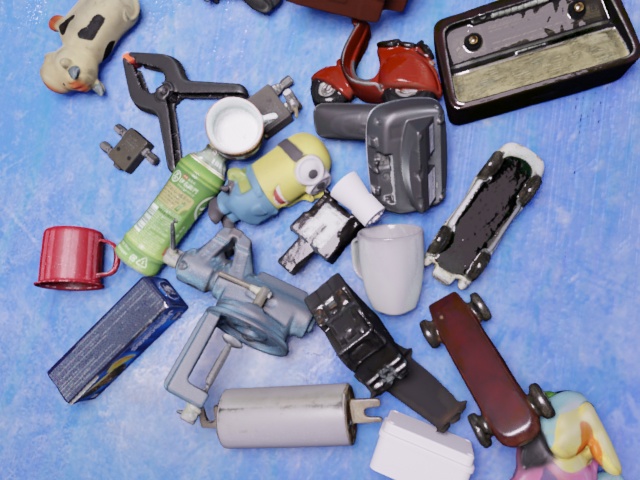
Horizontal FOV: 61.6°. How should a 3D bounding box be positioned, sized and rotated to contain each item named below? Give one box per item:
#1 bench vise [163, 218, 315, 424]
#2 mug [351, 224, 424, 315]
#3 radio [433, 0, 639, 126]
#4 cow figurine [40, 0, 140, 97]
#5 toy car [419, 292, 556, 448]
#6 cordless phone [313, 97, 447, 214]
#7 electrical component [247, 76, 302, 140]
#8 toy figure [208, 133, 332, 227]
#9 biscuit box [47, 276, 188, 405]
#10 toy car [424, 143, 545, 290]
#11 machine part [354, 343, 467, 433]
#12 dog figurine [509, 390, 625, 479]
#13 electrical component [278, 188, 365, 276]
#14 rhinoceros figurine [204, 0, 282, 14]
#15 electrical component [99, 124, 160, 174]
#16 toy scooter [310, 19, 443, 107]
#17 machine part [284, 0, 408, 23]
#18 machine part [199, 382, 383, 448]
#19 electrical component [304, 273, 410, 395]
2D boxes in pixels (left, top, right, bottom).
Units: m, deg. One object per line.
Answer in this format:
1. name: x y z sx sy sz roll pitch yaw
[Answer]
1. bench vise: -0.130 0.107 0.687 0.223 0.129 0.240 30 66 -7
2. mug: 0.082 0.038 0.688 0.110 0.081 0.107 4 105 42
3. radio: 0.267 -0.244 0.692 0.230 0.073 0.131 -14 80 9
4. cow figurine: -0.350 -0.304 0.820 0.127 0.085 0.195 40 90 28
5. toy car: 0.191 0.147 0.636 0.089 0.053 0.202 -34 43 10
6. cordless phone: 0.071 -0.112 0.707 0.184 0.089 0.146 12 126 32
7. electrical component: -0.072 -0.183 0.769 0.102 0.045 0.078 -29 79 6
8. toy figure: -0.069 -0.080 0.737 0.180 0.082 0.089 -27 76 10
9. biscuit box: -0.284 0.140 0.760 0.202 0.059 0.063 -44 76 4
10. toy car: 0.209 -0.030 0.685 0.073 0.056 0.201 34 91 8
11. machine part: 0.115 0.185 0.679 0.139 0.039 0.084 32 81 25
12. dog figurine: 0.235 0.290 0.610 0.219 0.108 0.191 -26 78 10
13. electrical component: -0.001 -0.002 0.727 0.075 0.047 0.119 39 92 14
14. rhinoceros figurine: -0.135 -0.401 0.804 0.190 0.073 0.112 29 100 12
15. electrical component: -0.290 -0.134 0.819 0.094 0.021 0.063 39 91 13
16. toy scooter: 0.080 -0.239 0.732 0.184 0.075 0.135 9 83 17
17. machine part: 0.036 -0.397 0.719 0.201 0.087 0.201 13 66 -1
18. machine part: -0.041 0.226 0.687 0.243 0.079 0.079 -7 81 12
19. electrical component: 0.042 0.106 0.658 0.058 0.114 0.134 -37 42 3
